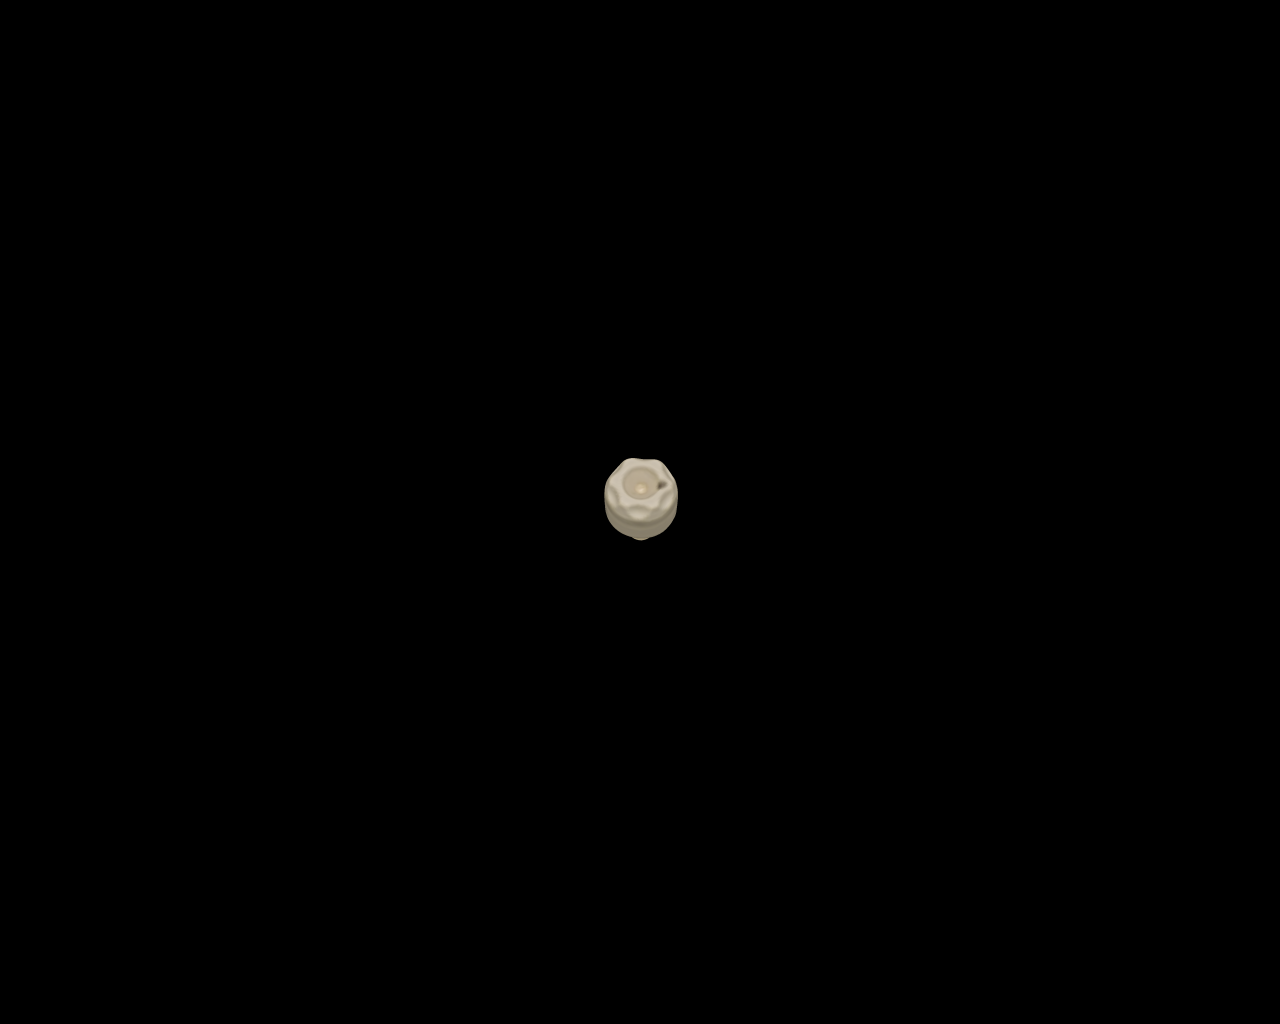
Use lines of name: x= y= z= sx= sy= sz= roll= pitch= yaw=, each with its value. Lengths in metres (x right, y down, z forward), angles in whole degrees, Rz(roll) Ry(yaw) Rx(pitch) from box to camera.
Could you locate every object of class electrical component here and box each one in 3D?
electrical component: x=0.001 y=-0.003 z=0.650 sx=0.043 sy=0.043 sz=0.062 roll=0 pitch=-29 yaw=0
